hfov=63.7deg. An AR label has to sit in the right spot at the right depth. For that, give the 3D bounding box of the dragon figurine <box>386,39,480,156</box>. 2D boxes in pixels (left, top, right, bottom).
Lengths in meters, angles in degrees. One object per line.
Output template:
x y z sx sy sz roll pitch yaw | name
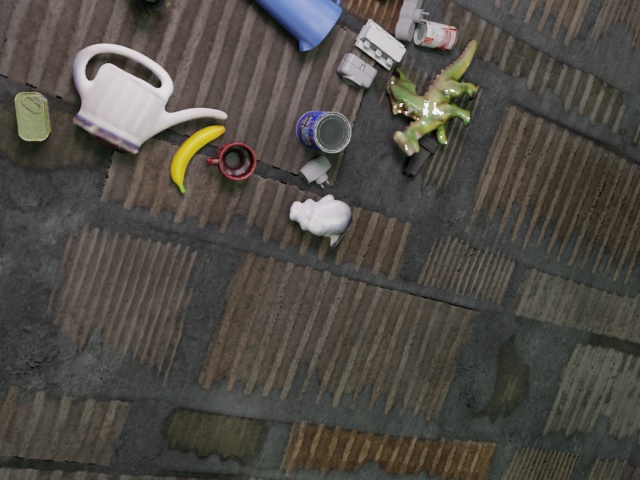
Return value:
0.308 -0.418 1.456 0.242 0.121 0.414 16 79 -17 | dragon figurine

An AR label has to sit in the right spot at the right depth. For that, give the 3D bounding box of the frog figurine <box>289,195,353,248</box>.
0.004 -0.070 1.399 0.158 0.121 0.140 35 55 -16 | frog figurine

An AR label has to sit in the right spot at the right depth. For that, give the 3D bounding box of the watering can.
-0.408 -0.297 1.191 0.345 0.105 0.224 28 92 -23 | watering can
